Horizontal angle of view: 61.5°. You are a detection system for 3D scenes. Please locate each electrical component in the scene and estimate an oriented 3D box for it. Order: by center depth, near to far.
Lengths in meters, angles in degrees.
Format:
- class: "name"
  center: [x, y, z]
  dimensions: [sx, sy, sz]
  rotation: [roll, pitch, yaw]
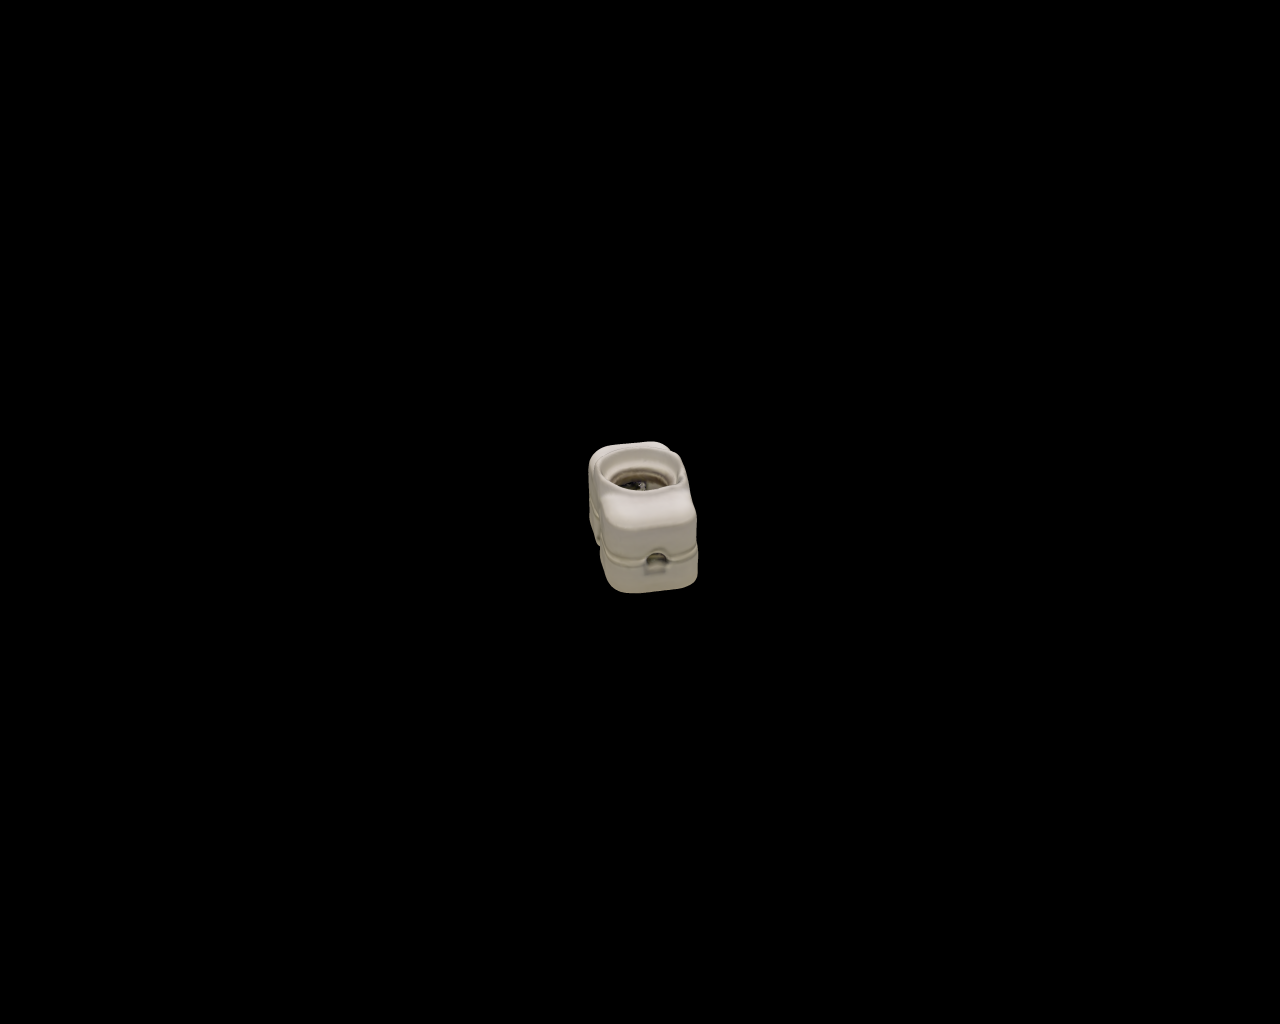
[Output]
- class: "electrical component"
  center: [0.001, -0.003, 0.650]
  dimensions: [0.054, 0.059, 0.095]
  rotation: [-6, 33, -9]
